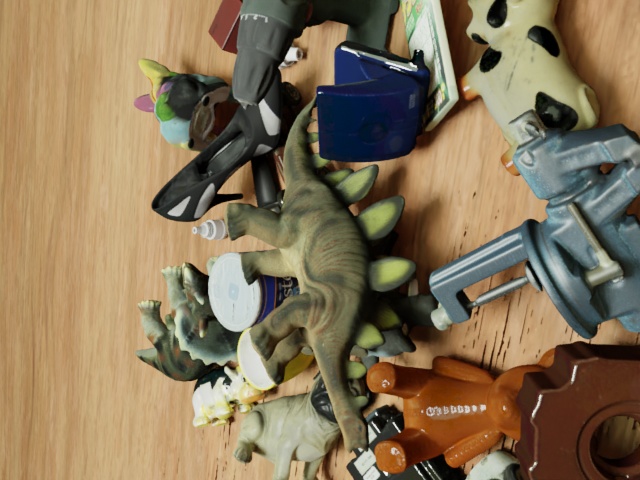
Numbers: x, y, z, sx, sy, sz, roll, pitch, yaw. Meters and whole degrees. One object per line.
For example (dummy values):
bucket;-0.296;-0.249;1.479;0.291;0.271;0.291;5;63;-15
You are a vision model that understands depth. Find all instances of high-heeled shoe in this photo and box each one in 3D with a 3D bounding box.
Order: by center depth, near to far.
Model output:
high-heeled shoe;-0.145;-0.129;0.738;0.086;0.145;0.248;51;132;36

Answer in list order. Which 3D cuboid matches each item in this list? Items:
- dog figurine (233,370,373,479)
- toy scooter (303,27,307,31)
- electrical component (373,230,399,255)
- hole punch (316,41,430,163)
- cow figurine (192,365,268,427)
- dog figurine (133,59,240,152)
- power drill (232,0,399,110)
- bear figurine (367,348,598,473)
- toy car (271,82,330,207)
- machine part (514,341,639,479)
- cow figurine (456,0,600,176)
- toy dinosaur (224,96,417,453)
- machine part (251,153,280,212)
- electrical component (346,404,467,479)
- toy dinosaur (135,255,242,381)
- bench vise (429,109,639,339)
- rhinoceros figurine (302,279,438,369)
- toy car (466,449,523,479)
dog figurine;-0.026;0.236;0.759;0.173;0.121;0.190;30;98;34
toy scooter;-0.037;-0.355;0.720;0.135;0.075;0.184;-64;25;11
electrical component;0.067;-0.005;0.696;0.063;0.021;0.094;38;114;35
hole punch;0.055;-0.141;0.593;0.116;0.092;0.142;19;147;14
cow figurine;-0.147;0.240;0.877;0.167;0.068;0.098;-36;57;35
dog figurine;-0.234;-0.222;0.860;0.219;0.191;0.108;23;115;23
power drill;-0.005;-0.254;0.626;0.086;0.207;0.231;20;103;46
bear figurine;0.162;0.176;0.553;0.196;0.132;0.120;-21;67;47
toy car;-0.047;-0.131;0.774;0.089;0.053;0.202;-30;72;36
machine part;0.258;0.172;0.460;0.179;0.056;0.179;1;94;9
cow figurine;0.202;-0.175;0.525;0.127;0.085;0.195;-40;64;43
toy dinosaur;-0.001;-0.002;0.617;0.105;0.199;0.471;85;170;-58
machine part;-0.087;-0.075;0.823;0.084;0.039;0.139;-23;79;49
electrical component;0.098;0.275;0.661;0.134;0.058;0.115;53;122;27
toy dinosaur;-0.218;0.162;0.891;0.404;0.131;0.192;-54;46;40
bench vise;0.192;0.009;0.492;0.240;0.129;0.223;-33;105;31
rhinoceros figurine;0.062;0.105;0.657;0.190;0.073;0.112;-15;40;36
toy car;0.236;0.307;0.542;0.202;0.056;0.073;43;113;30
